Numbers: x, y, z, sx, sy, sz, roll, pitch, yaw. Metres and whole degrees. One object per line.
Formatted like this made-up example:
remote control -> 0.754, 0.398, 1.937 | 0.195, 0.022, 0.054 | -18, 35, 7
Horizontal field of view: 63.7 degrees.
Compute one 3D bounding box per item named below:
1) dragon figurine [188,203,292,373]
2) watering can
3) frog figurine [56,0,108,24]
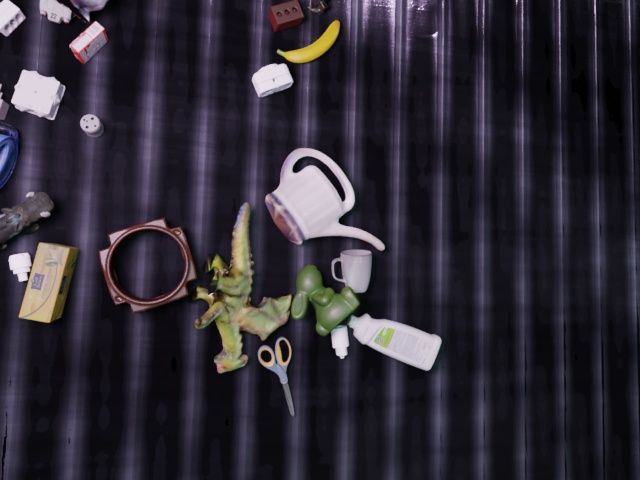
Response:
dragon figurine -> -0.179, 0.137, 1.288 | 0.240, 0.122, 0.413 | 29, 81, -28
watering can -> 0.004, -0.067, 1.327 | 0.226, 0.103, 0.347 | -36, 94, -12
frog figurine -> -0.536, -0.604, 1.183 | 0.137, 0.121, 0.161 | 30, 77, 3
